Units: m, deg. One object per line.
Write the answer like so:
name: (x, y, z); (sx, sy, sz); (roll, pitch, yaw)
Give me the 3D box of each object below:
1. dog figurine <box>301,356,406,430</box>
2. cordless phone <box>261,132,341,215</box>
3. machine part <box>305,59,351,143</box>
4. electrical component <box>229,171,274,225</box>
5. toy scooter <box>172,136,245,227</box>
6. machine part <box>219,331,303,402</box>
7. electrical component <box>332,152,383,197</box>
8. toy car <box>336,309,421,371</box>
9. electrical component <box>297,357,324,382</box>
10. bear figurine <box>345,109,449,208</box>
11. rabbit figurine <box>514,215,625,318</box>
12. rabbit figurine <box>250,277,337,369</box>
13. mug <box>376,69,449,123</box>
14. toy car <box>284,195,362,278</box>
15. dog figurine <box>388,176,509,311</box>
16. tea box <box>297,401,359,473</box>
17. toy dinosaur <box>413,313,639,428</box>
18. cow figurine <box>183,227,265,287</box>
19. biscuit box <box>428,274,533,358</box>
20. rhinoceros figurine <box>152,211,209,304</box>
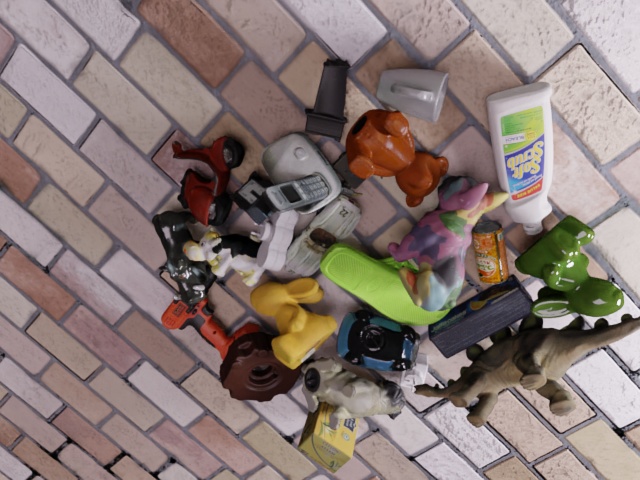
dog figurine: (0.071, 0.310, 1.134); (0.172, 0.190, 0.121); (48, 115, 39)
cordless phone: (-0.060, -0.106, 0.914); (0.089, 0.184, 0.146); (-39, 82, 31)
machine part: (0.017, -0.244, 0.932); (0.084, 0.039, 0.138); (19, 118, 9)
electrical component: (-0.104, -0.070, 0.979); (0.075, 0.119, 0.047); (-48, 139, -9)
toy scooter: (-0.225, -0.119, 1.017); (0.135, 0.075, 0.183); (20, 113, 3)
machine part: (-0.125, 0.274, 1.145); (0.179, 0.056, 0.179); (-9, 127, -12)
electrical component: (0.067, -0.126, 0.969); (0.102, 0.045, 0.078); (-37, 104, 23)
toy car: (0.117, 0.205, 1.076); (0.162, 0.103, 0.109); (11, 79, 9)
electrical component: (-0.014, 0.297, 1.181); (0.094, 0.021, 0.063); (-41, 87, 23)
bear figurine: (0.136, -0.125, 0.890); (0.195, 0.132, 0.120); (37, 104, -23)
rabbit figurine: (0.426, 0.071, 0.920); (0.170, 0.121, 0.159); (49, 126, 14)
rabbit figurine: (-0.060, 0.142, 1.056); (0.173, 0.121, 0.162); (42, 84, 20)
mug: (0.145, -0.239, 0.874); (0.107, 0.109, 0.080); (17, 116, 17)
toy car: (-0.002, -0.003, 1.024); (0.073, 0.056, 0.201); (32, 117, -20)
dog figurine: (0.231, -0.003, 0.922); (0.108, 0.192, 0.219); (14, 133, -40)
tea box: (0.024, 0.389, 1.139); (0.098, 0.170, 0.068); (34, 116, -6)
toy dinosaur: (0.384, 0.210, 0.965); (0.472, 0.199, 0.105); (-21, 115, 28)
cow figurine: (-0.175, 0.021, 1.040); (0.167, 0.068, 0.098); (25, 104, -39)
biscuit box: (0.306, 0.149, 1.035); (0.203, 0.059, 0.062); (-35, 104, 22)
rhinoceros figurine: (-0.268, 0.032, 1.057); (0.073, 0.112, 0.190); (-21, 87, 18)
